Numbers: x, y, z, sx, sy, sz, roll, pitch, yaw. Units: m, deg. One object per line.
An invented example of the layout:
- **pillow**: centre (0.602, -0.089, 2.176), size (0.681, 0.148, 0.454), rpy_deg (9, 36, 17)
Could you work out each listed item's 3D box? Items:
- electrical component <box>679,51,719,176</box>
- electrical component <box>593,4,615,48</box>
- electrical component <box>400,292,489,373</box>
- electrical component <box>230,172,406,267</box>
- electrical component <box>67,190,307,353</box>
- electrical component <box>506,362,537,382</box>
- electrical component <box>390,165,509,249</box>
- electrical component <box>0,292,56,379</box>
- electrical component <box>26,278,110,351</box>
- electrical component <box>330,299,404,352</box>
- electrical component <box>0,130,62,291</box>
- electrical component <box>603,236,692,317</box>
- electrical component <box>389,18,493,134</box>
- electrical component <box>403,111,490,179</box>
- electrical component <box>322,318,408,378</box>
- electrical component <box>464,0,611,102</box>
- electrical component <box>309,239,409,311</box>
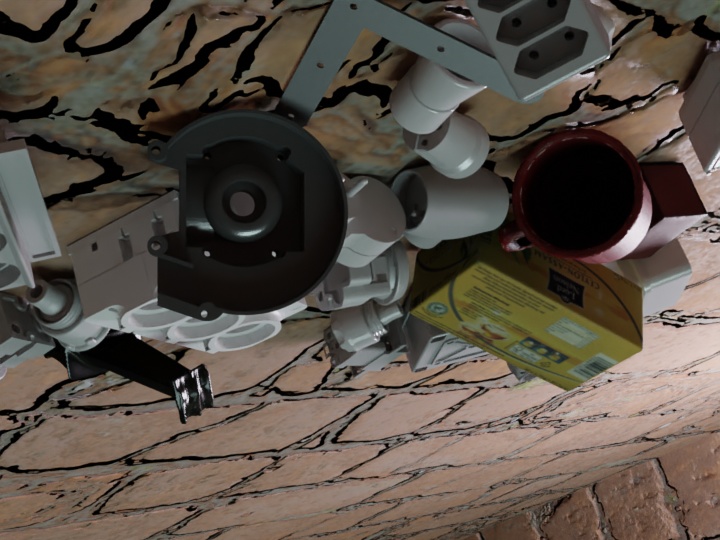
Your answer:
- **electrical component**: centre (0.261, -0.117, 0.724), size (0.062, 0.061, 0.096), rpy_deg (-16, 160, -4)
- **electrical component**: centre (0.110, -0.132, 0.597), size (0.061, 0.035, 0.035), rpy_deg (-2, 155, -31)
- **electrical component**: centre (0.099, 0.046, 1.018), size (0.109, 0.056, 0.108), rpy_deg (-13, 159, -13)
- **electrical component**: centre (-0.024, -0.041, 0.696), size (0.138, 0.052, 0.074), rpy_deg (0, 153, -39)
- **electrical component**: centre (-0.113, 0.010, 0.739), size (0.089, 0.061, 0.150), rpy_deg (-25, 159, 19)
- **electrical component**: centre (0.172, 0.066, 0.988), size (0.079, 0.044, 0.077), rpy_deg (-26, 162, 1)
- **electrical component**: centre (0.054, -0.041, 0.774), size (0.077, 0.043, 0.079), rpy_deg (-2, 154, -37)
- **electrical component**: centre (-0.252, 0.048, 0.747), size (0.055, 0.048, 0.066), rpy_deg (-32, 157, 15)
- **electrical component**: centre (-0.202, 0.025, 0.733), size (0.048, 0.048, 0.062), rpy_deg (-23, 151, 12)
- **electrical component**: centre (0.008, 0.044, 0.957), size (0.062, 0.043, 0.043), rpy_deg (-24, 159, 13)
- **electrical component**: centre (-0.201, -0.037, 0.541), size (0.079, 0.063, 0.121), rpy_deg (-13, 159, -13)
- **electrical component**: centre (0.255, -0.004, 0.989), size (0.057, 0.078, 0.113), rpy_deg (-21, 160, 0)
- **electrical component**: centre (0.044, -0.105, 0.604), size (0.044, 0.044, 0.065), rpy_deg (-7, 162, -27)
- **electrical component**: centre (0.053, -0.083, 0.673), size (0.040, 0.040, 0.046), rpy_deg (-28, 152, 26)
- **electrical component**: centre (0.004, 0.069, 1.019), size (0.064, 0.042, 0.081), rpy_deg (2, 151, -40)
- **electrical component**: centre (0.081, -0.136, 0.520), size (0.047, 0.083, 0.075), rpy_deg (-26, -163, 21)
- **electrical component**: centre (0.000, 0.000, 0.809), size (0.057, 0.058, 0.078), rpy_deg (-7, 176, -27)
